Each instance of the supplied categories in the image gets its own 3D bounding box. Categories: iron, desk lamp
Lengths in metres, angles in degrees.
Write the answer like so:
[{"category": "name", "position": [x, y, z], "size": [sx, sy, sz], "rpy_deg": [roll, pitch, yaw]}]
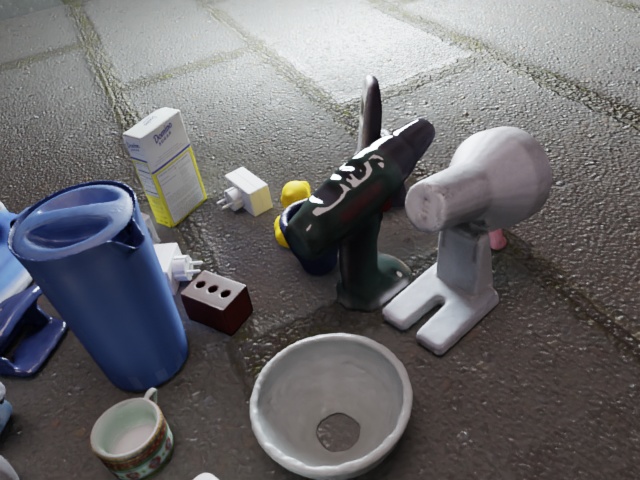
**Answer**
[{"category": "iron", "position": [-0.515, 0.023, 0.852], "size": [0.118, 0.142, 0.258], "rpy_deg": [6, 42, 20]}, {"category": "desk lamp", "position": [0.171, -0.007, 0.680], "size": [0.204, 0.214, 0.117], "rpy_deg": [-36, 46, -28]}]

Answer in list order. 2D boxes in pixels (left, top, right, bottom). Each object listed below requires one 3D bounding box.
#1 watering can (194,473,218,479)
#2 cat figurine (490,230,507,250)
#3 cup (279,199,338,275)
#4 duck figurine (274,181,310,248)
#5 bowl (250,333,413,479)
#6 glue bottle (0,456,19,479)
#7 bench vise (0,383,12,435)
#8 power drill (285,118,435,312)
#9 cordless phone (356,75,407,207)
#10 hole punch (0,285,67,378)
[{"category": "watering can", "position": [-0.058, 0.253, 0.434], "size": [0.100, 0.194, 0.173], "rpy_deg": [13, 45, 26]}, {"category": "cat figurine", "position": [0.238, -0.069, 0.814], "size": [0.067, 0.118, 0.128], "rpy_deg": [4, 41, 17]}, {"category": "cup", "position": [0.007, 0.003, 0.797], "size": [0.117, 0.095, 0.092], "rpy_deg": [8, 43, 21]}, {"category": "duck figurine", "position": [-0.036, -0.046, 0.873], "size": [0.077, 0.086, 0.104], "rpy_deg": [5, 42, 18]}, {"category": "bowl", "position": [0.015, 0.182, 0.596], "size": [0.167, 0.075, 0.167], "rpy_deg": [-6, 40, 5]}, {"category": "glue bottle", "position": [-0.366, 0.220, 0.557], "size": [0.078, 0.173, 0.037], "rpy_deg": [-35, 45, -27]}, {"category": "bench vise", "position": [-0.457, 0.150, 0.624], "size": [0.207, 0.220, 0.121], "rpy_deg": [-17, 40, -8]}, {"category": "power drill", "position": [0.064, -0.020, 0.723], "size": [0.230, 0.209, 0.075], "rpy_deg": [-34, 45, -26]}, {"category": "cordless phone", "position": [0.082, -0.148, 0.891], "size": [0.094, 0.185, 0.147], "rpy_deg": [-10, 39, 0]}, {"category": "hole punch", "position": [-0.411, 0.119, 0.754], "size": [0.101, 0.091, 0.108], "rpy_deg": [1, 41, 13]}]
